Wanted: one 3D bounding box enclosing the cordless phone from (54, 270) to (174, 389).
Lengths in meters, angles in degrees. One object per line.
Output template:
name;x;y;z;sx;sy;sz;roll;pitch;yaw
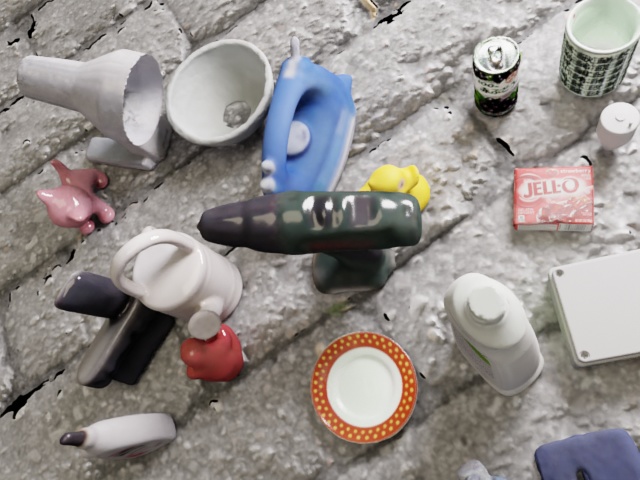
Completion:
cordless phone;-0.285;0.109;0.721;0.094;0.185;0.148;24;81;23

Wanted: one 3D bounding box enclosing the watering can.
watering can;-0.173;0.045;0.702;0.172;0.194;0.101;26;82;23

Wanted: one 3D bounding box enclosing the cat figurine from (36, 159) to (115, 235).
cat figurine;-0.363;-0.063;0.838;0.067;0.118;0.127;-27;67;8

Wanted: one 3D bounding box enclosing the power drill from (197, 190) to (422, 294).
power drill;0.006;0.002;0.653;0.229;0.209;0.075;-7;71;15

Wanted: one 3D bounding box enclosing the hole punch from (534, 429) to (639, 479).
hole punch;0.268;0.246;0.557;0.101;0.091;0.108;-20;68;10

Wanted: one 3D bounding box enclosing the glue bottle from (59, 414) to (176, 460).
glue bottle;-0.244;0.234;0.674;0.078;0.173;0.037;-29;66;6

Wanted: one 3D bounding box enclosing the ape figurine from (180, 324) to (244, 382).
ape figurine;-0.141;0.143;0.717;0.078;0.092;0.076;-44;66;0

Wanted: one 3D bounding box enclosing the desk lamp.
desk lamp;-0.296;-0.181;0.803;0.202;0.214;0.118;8;75;20

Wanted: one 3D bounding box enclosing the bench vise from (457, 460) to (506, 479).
bench vise;0.179;0.304;0.495;0.207;0.220;0.121;38;87;24

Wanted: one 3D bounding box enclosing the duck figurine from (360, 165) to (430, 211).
duck figurine;0.083;-0.062;0.718;0.104;0.086;0.077;-21;68;10

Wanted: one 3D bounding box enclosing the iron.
iron;-0.037;-0.124;0.744;0.118;0.142;0.258;8;75;19

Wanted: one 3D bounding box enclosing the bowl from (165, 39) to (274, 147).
bowl;-0.136;-0.202;0.837;0.167;0.075;0.167;-5;71;16
